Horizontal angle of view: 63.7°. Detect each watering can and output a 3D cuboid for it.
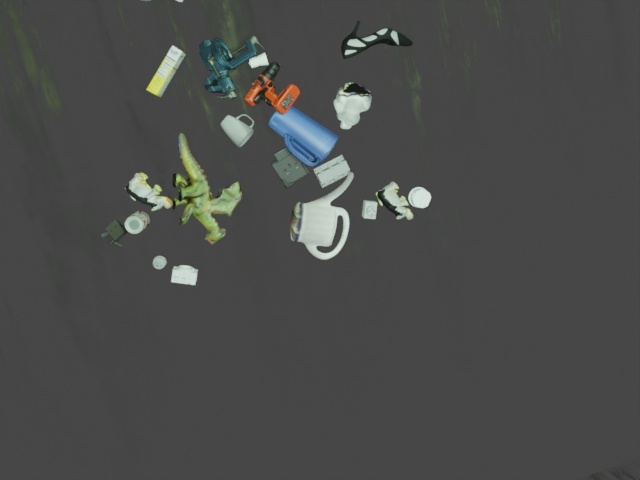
[{"bbox_3d":[0.006,-0.098,1.940,0.224,0.105,0.345,8,100,-9],"label":"watering can"}]

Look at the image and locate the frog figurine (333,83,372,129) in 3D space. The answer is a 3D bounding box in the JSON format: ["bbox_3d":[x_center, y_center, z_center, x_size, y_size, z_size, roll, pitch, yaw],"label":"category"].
[{"bbox_3d":[0.119,-0.493,1.902,0.138,0.125,0.155,-11,139,-14],"label":"frog figurine"}]

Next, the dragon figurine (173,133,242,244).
[{"bbox_3d":[-0.407,-0.178,1.884,0.243,0.123,0.406,0,103,-26],"label":"dragon figurine"}]
